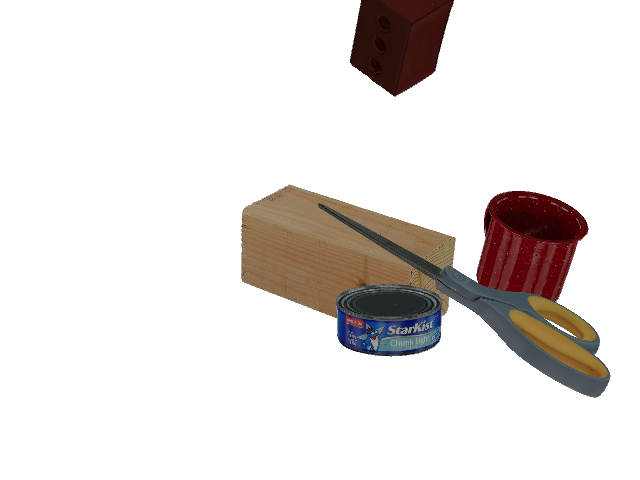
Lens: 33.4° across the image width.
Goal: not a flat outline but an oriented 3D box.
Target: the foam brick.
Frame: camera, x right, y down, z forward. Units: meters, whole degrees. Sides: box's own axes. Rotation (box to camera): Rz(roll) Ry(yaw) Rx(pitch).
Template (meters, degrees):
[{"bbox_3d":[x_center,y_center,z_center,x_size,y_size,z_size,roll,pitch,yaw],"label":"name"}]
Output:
[{"bbox_3d":[0.062,-0.163,0.833,0.053,0.078,0.051,40,57,22],"label":"foam brick"}]

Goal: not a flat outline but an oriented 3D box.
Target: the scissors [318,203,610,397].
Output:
[{"bbox_3d":[0.097,0.028,0.667,0.202,0.016,0.096,37,24,20],"label":"scissors"}]

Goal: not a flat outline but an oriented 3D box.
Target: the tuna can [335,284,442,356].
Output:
[{"bbox_3d":[0.055,0.063,0.860,0.086,0.034,0.086,-1,15,0],"label":"tuna can"}]

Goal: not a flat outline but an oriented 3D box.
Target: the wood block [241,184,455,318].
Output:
[{"bbox_3d":[0.025,0.021,1.110,0.206,0.091,0.090,19,31,30],"label":"wood block"}]

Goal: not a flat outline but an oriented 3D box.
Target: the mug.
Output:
[{"bbox_3d":[0.189,0.005,1.009,0.093,0.081,0.117,-7,35,-26],"label":"mug"}]
